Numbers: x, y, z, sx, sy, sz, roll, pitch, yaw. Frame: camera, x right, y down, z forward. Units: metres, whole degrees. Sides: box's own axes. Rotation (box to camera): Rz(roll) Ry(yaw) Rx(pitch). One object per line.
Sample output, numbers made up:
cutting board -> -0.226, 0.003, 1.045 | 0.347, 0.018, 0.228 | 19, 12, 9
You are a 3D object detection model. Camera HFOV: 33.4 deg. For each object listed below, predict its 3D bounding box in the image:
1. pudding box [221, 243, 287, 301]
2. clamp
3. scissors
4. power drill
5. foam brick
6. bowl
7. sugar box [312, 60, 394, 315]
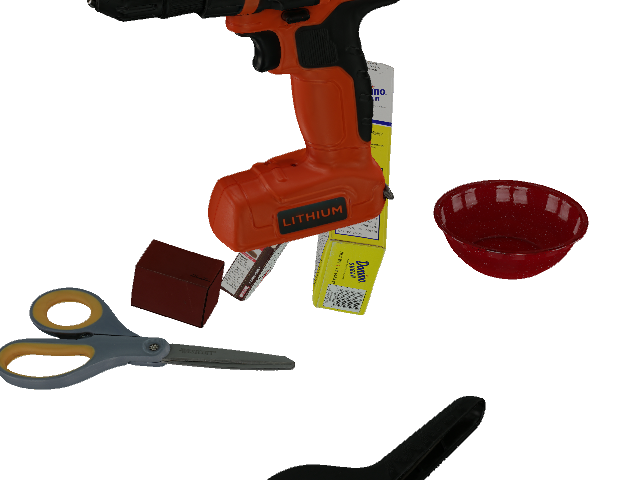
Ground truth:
pudding box -> -0.071, 0.014, 1.301 | 0.039, 0.090, 0.113 | 34, 27, 2
clamp -> 0.030, 0.158, 0.636 | 0.210, 0.036, 0.164 | -6, 30, -3
scissors -> -0.122, 0.064, 0.740 | 0.201, 0.016, 0.096 | -6, 43, -3
power drill -> -0.029, -0.087, 0.578 | 0.184, 0.188, 0.057 | -13, 38, -17
foam brick -> -0.142, 0.043, 1.057 | 0.078, 0.051, 0.053 | 18, 34, 6
bowl -> 0.200, -0.005, 1.137 | 0.162, 0.055, 0.162 | -1, 31, 0
sugar box -> 0.026, -0.042, 0.806 | 0.048, 0.176, 0.093 | 10, -35, -3
